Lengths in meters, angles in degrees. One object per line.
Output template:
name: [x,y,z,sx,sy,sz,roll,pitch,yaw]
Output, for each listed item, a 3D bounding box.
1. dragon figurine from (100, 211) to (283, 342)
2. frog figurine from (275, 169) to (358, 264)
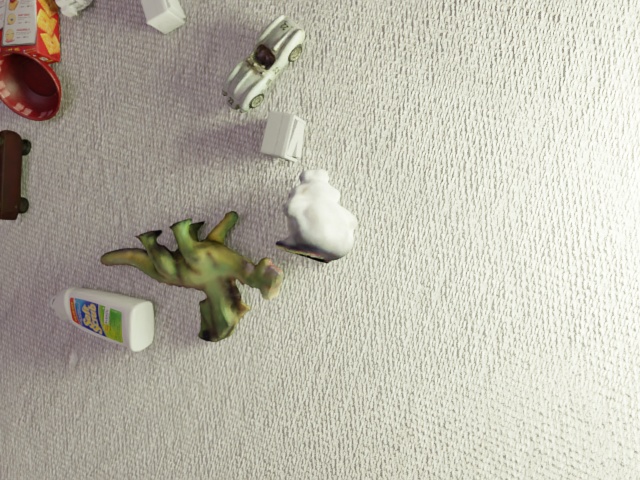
dragon figurine: [-0.242,0.084,0.988,0.407,0.123,0.243,-18,90,27]
frog figurine: [0.003,-0.045,0.900,0.137,0.122,0.160,16,84,-14]
